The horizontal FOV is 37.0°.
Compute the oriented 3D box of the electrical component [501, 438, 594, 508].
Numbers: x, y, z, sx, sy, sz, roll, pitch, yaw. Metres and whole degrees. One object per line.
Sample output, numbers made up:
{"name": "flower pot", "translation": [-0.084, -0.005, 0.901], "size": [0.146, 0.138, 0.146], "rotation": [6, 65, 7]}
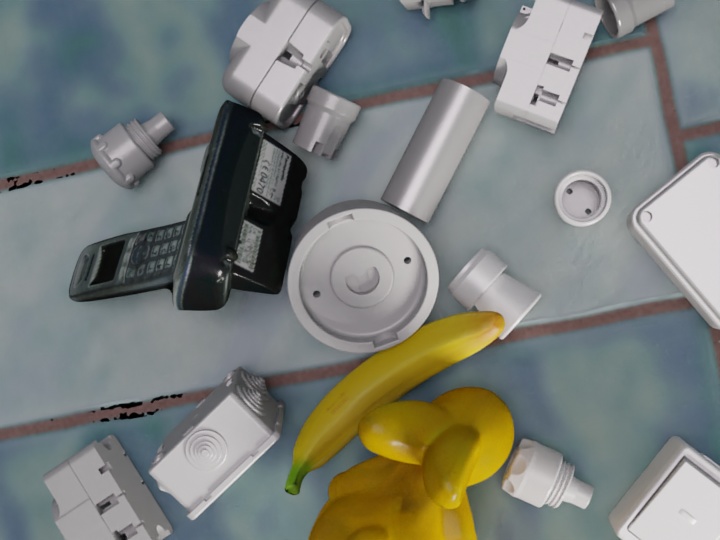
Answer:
{"name": "electrical component", "translation": [0.138, 0.153, 0.782], "size": [0.062, 0.043, 0.043], "rotation": [24, 92, 6]}

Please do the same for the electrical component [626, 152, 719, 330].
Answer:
{"name": "electrical component", "translation": [0.253, -0.019, 0.764], "size": [0.078, 0.057, 0.113], "rotation": [-40, 85, 5]}

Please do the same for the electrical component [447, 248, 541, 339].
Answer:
{"name": "electrical component", "translation": [0.098, 0.017, 0.789], "size": [0.055, 0.045, 0.045], "rotation": [42, 94, 6]}

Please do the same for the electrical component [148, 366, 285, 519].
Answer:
{"name": "electrical component", "translation": [-0.104, 0.122, 0.786], "size": [0.100, 0.099, 0.048], "rotation": [-44, 97, 4]}

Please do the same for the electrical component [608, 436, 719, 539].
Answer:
{"name": "electrical component", "translation": [0.223, 0.175, 0.762], "size": [0.062, 0.061, 0.096], "rotation": [38, 93, 6]}

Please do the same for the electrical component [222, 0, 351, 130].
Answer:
{"name": "electrical component", "translation": [-0.058, -0.162, 0.808], "size": [0.059, 0.054, 0.095], "rotation": [34, 93, 7]}

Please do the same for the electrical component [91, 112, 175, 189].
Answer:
{"name": "electrical component", "translation": [-0.172, -0.096, 0.826], "size": [0.062, 0.048, 0.048], "rotation": [-39, 85, -2]}

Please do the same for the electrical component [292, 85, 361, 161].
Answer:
{"name": "electrical component", "translation": [-0.026, -0.110, 0.811], "size": [0.040, 0.040, 0.046], "rotation": [25, 97, 7]}

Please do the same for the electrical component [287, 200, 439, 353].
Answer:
{"name": "electrical component", "translation": [0.000, 0.000, 0.789], "size": [0.108, 0.060, 0.108], "rotation": [-1, 107, -5]}

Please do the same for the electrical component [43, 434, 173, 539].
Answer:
{"name": "electrical component", "translation": [-0.195, 0.180, 0.819], "size": [0.056, 0.050, 0.089], "rotation": [-34, 85, 5]}

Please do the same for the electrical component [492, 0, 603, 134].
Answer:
{"name": "electrical component", "translation": [0.133, -0.152, 0.783], "size": [0.056, 0.050, 0.089], "rotation": [22, 95, 7]}

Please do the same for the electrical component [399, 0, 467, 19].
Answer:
{"name": "electrical component", "translation": [0.058, -0.222, 0.799], "size": [0.055, 0.048, 0.066], "rotation": [-3, 88, 15]}

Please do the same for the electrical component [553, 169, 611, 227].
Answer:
{"name": "electrical component", "translation": [0.160, -0.051, 0.782], "size": [0.040, 0.046, 0.040], "rotation": [0, 89, 7]}

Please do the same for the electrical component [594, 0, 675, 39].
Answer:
{"name": "electrical component", "translation": [0.200, -0.197, 0.784], "size": [0.046, 0.040, 0.040], "rotation": [-26, 86, 0]}
